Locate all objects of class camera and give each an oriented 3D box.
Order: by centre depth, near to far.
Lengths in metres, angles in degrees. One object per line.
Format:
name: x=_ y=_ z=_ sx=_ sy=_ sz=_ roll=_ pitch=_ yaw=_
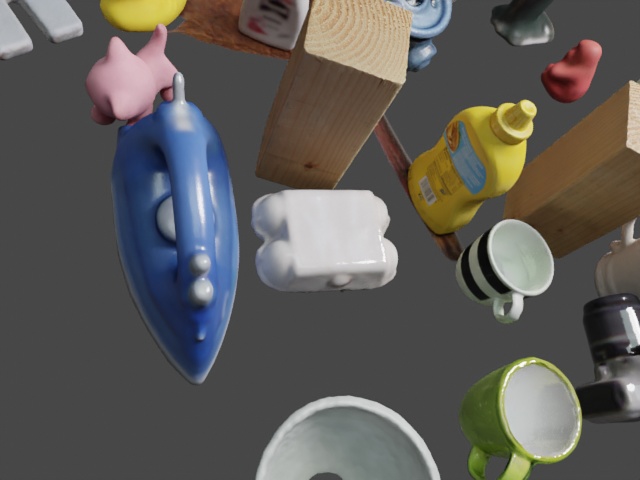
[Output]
camera: x=0.361 y=0.129 z=0.637 sx=0.143 sy=0.100 sz=0.137 roll=2 pitch=66 yaw=-18

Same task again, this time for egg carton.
egg carton: x=0.005 y=0.002 z=0.587 sx=0.150 sy=0.069 sz=0.107 roll=-3 pitch=68 yaw=-20

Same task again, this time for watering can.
watering can: x=0.426 y=0.030 z=0.651 sx=0.173 sy=0.194 sz=0.101 roll=36 pitch=60 yaw=-1

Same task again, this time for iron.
iron: x=-0.117 y=-0.011 z=0.508 sx=0.119 sy=0.141 sz=0.258 roll=-6 pitch=69 yaw=-21

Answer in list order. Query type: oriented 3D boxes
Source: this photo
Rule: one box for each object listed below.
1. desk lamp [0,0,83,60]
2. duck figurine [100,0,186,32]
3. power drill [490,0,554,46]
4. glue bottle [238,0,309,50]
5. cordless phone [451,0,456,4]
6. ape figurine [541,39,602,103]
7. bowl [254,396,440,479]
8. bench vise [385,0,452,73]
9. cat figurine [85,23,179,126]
desk lamp: x=-0.320 y=-0.323 z=0.535 sx=0.118 sy=0.213 sz=0.203 roll=-35 pitch=82 yaw=-28
duck figurine: x=-0.194 y=-0.291 z=0.638 sx=0.105 sy=0.086 sz=0.077 roll=-36 pitch=82 yaw=-29
power drill: x=0.343 y=-0.370 z=0.792 sx=0.230 sy=0.208 sz=0.075 roll=-15 pitch=72 yaw=-24
glue bottle: x=-0.040 y=-0.291 z=0.642 sx=0.078 sy=0.173 sz=0.037 roll=15 pitch=63 yaw=-12
cordless phone: x=0.203 y=-0.428 z=0.782 sx=0.094 sy=0.185 sz=0.148 roll=38 pitch=60 yaw=1
ape figurine: x=0.359 y=-0.245 z=0.808 sx=0.078 sy=0.092 sz=0.076 roll=-10 pitch=71 yaw=-23
bowl: x=0.016 y=0.224 z=0.489 sx=0.168 sy=0.074 sz=0.167 roll=8 pitch=65 yaw=-16
bench vise: x=0.086 y=-0.329 z=0.676 sx=0.207 sy=0.219 sz=0.122 roll=33 pitch=61 yaw=-3
cat figurine: x=-0.184 y=-0.160 z=0.565 sx=0.067 sy=0.117 sz=0.128 roll=28 pitch=61 yaw=-5
